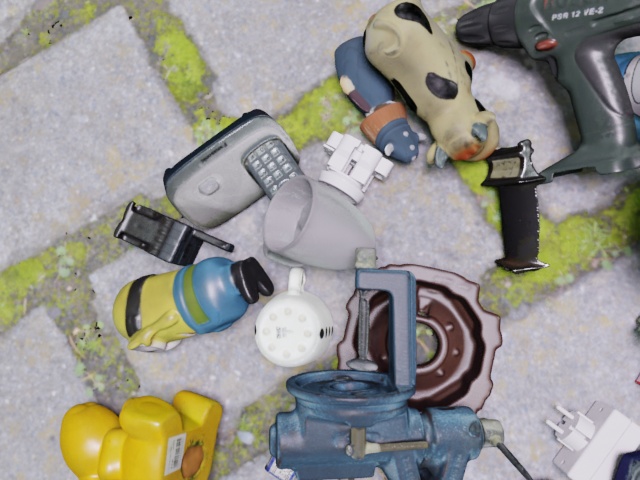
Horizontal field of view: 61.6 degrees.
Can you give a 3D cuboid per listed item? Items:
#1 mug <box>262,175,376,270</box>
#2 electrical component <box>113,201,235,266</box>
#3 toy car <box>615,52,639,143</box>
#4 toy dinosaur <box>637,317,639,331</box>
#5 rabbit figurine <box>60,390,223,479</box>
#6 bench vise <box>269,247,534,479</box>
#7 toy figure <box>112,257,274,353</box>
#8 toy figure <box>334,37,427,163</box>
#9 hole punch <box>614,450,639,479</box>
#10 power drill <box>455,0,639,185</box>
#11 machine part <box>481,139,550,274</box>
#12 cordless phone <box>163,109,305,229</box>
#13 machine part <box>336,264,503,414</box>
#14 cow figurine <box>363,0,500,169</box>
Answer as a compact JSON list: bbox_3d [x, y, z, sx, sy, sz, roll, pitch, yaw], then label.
[{"bbox_3d":[-0.001,-0.002,0.563,0.109,0.107,0.081,-45,39,31],"label":"mug"},{"bbox_3d":[-0.160,0.002,0.608,0.119,0.075,0.047,25,87,4],"label":"electrical component"},{"bbox_3d":[0.372,-0.154,0.560,0.162,0.103,0.109,17,85,5],"label":"toy car"},{"bbox_3d":[0.347,-0.014,0.453,0.131,0.404,0.192,1,63,31],"label":"toy dinosaur"},{"bbox_3d":[-0.207,0.233,0.585,0.173,0.122,0.162,7,94,20],"label":"rabbit figurine"},{"bbox_3d":[0.065,0.127,0.498,0.224,0.129,0.240,0,87,5],"label":"bench vise"},{"bbox_3d":[-0.143,0.065,0.587,0.180,0.082,0.089,-25,61,20],"label":"toy figure"},{"bbox_3d":[0.067,-0.154,0.610,0.064,0.058,0.154,-24,85,2],"label":"toy figure"},{"bbox_3d":[0.338,0.267,0.518,0.142,0.092,0.115,6,113,-31],"label":"hole punch"},{"bbox_3d":[0.253,-0.165,0.557,0.086,0.232,0.207,-11,95,-39],"label":"power drill"},{"bbox_3d":[0.211,-0.034,0.581,0.039,0.084,0.138,-8,92,-19],"label":"machine part"},{"bbox_3d":[-0.069,-0.038,0.608,0.146,0.089,0.184,-36,101,1],"label":"cordless phone"},{"bbox_3d":[0.105,0.111,0.581,0.179,0.056,0.179,-1,83,7],"label":"machine part"},{"bbox_3d":[0.122,-0.161,0.565,0.085,0.127,0.194,-30,112,38],"label":"cow figurine"}]
